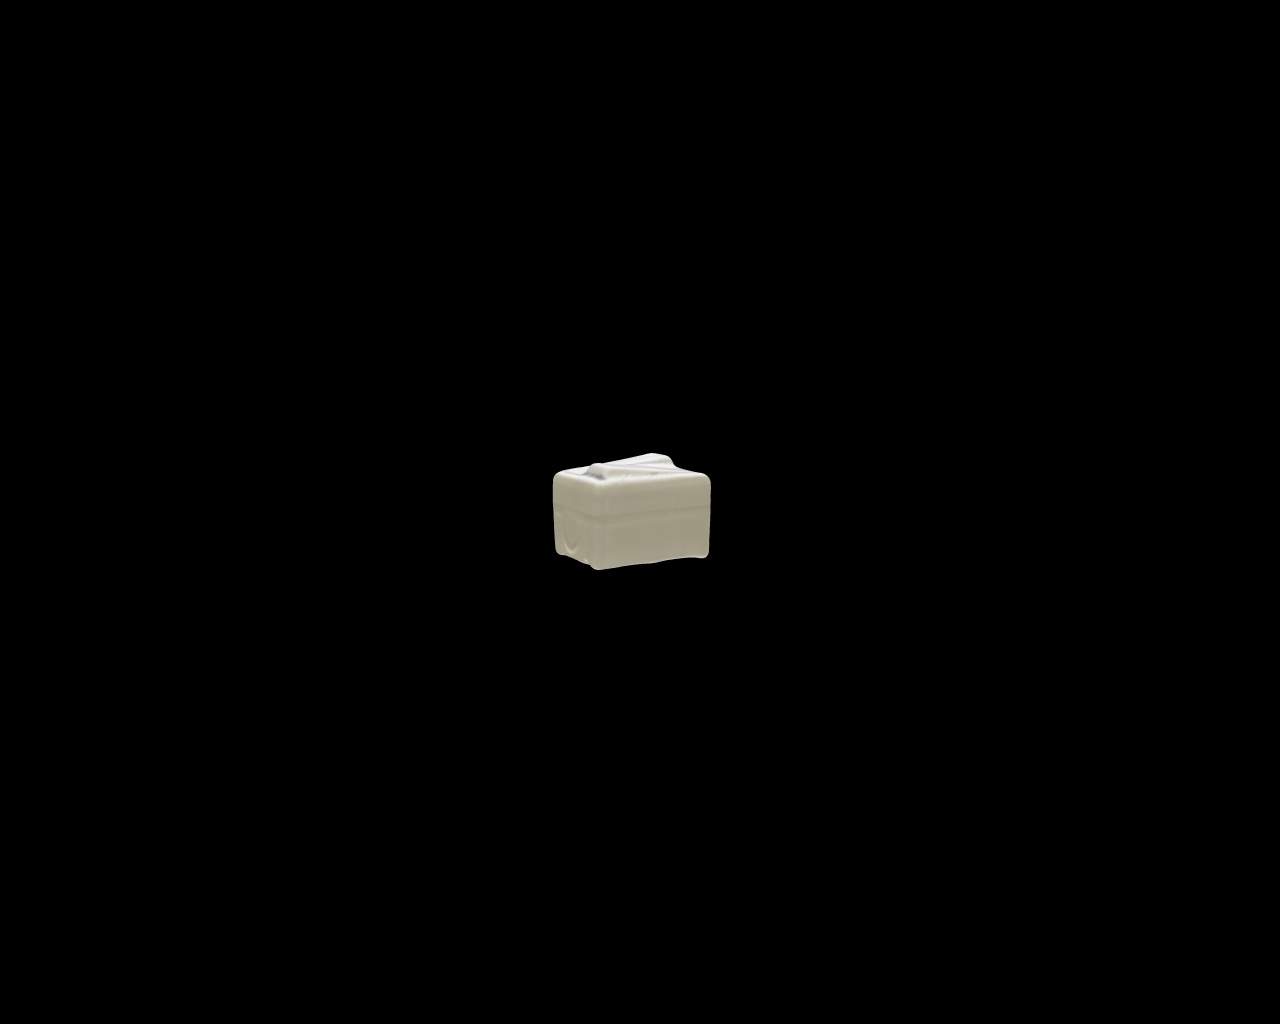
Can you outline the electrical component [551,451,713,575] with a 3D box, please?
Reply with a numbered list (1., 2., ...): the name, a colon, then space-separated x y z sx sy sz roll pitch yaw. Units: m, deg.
1. electrical component: 0.001 -0.003 0.650 0.096 0.061 0.062 -5 12 -28
